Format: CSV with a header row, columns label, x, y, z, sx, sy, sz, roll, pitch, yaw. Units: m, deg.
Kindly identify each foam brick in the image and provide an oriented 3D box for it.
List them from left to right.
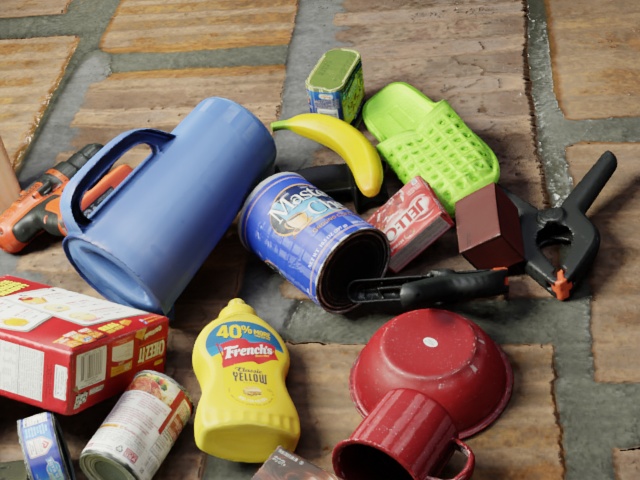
label,x,y,z,sx,sy,sz,roll,pitch,yaw
foam brick,0.182,-0.011,1.148,0.053,0.051,0.078,-27,42,29

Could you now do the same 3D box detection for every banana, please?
label,x,y,z,sx,sy,sz,roll,pitch,yaw
banana,0.024,-0.109,1.276,0.069,0.037,0.198,-39,46,-16

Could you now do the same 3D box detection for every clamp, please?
label,x,y,z,sx,sy,sz,roll,pitch,yaw
clamp,0.124,0.048,1.080,0.171,0.039,0.120,-7,9,-18
clamp,0.246,-0.018,1.179,0.165,0.036,0.210,-6,43,19

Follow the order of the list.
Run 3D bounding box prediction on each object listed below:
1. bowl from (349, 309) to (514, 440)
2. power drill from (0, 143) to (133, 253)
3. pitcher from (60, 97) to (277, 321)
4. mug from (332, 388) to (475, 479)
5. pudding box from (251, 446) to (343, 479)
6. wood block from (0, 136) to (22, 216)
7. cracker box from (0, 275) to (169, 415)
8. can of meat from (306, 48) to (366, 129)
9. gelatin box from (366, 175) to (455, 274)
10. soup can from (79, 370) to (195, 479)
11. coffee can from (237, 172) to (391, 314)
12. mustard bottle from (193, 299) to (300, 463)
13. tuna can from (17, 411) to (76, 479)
label,x,y,z,sx,sy,sz,roll,pitch,yaw
bowl,0.106,0.118,1.034,0.162,0.055,0.162,-5,41,4
power drill,-0.281,-0.051,1.252,0.188,0.057,0.184,4,45,51
pitcher,-0.159,-0.047,1.150,0.145,0.149,0.242,31,64,12
mug,0.080,0.186,0.932,0.117,0.093,0.081,8,38,34
pudding box,-0.016,0.242,0.925,0.114,0.039,0.089,21,49,30
wood block,-0.430,-0.106,1.272,0.090,0.206,0.091,-30,44,-23
cracker box,-0.284,0.101,1.064,0.214,0.072,0.164,11,12,23
can of meat,0.022,-0.187,1.378,0.057,0.084,0.102,9,44,19
gelatin box,0.096,-0.018,1.179,0.089,0.030,0.073,-42,40,15
soup can,-0.171,0.182,1.000,0.069,0.068,0.102,11,45,22
coffee can,-0.008,0.001,1.152,0.102,0.103,0.140,-32,46,-25
mustard bottle,-0.076,0.127,1.048,0.096,0.058,0.191,7,37,-14
tuna can,-0.249,0.201,0.978,0.033,0.086,0.086,-17,41,-12
